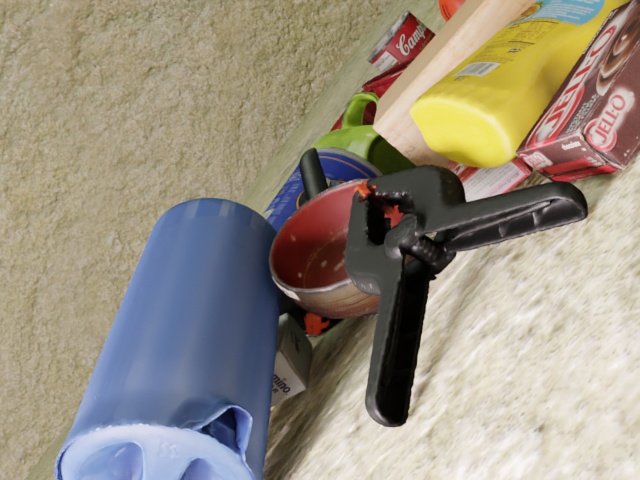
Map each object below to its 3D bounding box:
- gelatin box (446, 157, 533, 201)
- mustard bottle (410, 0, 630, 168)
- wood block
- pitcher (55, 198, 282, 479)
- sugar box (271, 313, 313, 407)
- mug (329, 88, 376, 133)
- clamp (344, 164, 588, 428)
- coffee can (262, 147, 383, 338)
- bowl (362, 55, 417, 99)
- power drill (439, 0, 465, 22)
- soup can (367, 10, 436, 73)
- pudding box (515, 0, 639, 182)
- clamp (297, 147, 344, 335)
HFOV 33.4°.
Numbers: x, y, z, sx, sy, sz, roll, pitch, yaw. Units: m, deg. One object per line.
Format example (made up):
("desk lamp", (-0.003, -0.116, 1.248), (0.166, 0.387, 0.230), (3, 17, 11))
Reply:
("gelatin box", (0.118, -0.053, 0.754), (0.089, 0.030, 0.073), (-44, 11, 43))
("mustard bottle", (0.154, -0.126, 0.702), (0.191, 0.058, 0.096), (-41, 24, -18))
("wood block", (0.142, -0.144, 0.819), (0.206, 0.090, 0.090), (-48, 9, 20))
("pitcher", (-0.099, 0.088, 0.764), (0.242, 0.149, 0.145), (-82, -12, -48))
("sugar box", (-0.092, 0.129, 0.873), (0.176, 0.048, 0.093), (-33, 12, 10))
("mug", (0.061, -0.111, 1.147), (0.093, 0.081, 0.117), (-47, 9, 29))
("clamp", (0.069, -0.001, 0.643), (0.165, 0.036, 0.210), (-46, 25, 13))
("coffee can", (-0.006, 0.001, 0.942), (0.140, 0.102, 0.103), (-57, 10, -34))
("bowl", (0.121, -0.151, 0.966), (0.162, 0.055, 0.162), (-25, 9, 4))
("power drill", (0.212, -0.252, 0.939), (0.184, 0.057, 0.188), (-32, 7, -13))
("soup can", (0.109, -0.182, 1.122), (0.068, 0.102, 0.068), (-50, 8, 9))
("pudding box", (0.168, -0.088, 0.602), (0.113, 0.039, 0.090), (-53, 8, -8))
("clamp", (0.031, 0.000, 0.860), (0.039, 0.120, 0.171), (77, -160, -57))
